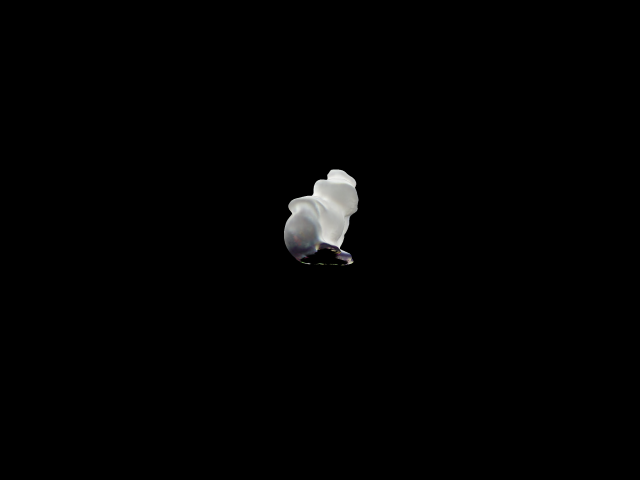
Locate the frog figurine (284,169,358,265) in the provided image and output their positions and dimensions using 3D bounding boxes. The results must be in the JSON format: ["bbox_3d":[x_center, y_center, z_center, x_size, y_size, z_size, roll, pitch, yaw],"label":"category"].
[{"bbox_3d":[0.003,-0.043,0.850,0.121,0.162,0.136,-16,-25,39],"label":"frog figurine"}]
